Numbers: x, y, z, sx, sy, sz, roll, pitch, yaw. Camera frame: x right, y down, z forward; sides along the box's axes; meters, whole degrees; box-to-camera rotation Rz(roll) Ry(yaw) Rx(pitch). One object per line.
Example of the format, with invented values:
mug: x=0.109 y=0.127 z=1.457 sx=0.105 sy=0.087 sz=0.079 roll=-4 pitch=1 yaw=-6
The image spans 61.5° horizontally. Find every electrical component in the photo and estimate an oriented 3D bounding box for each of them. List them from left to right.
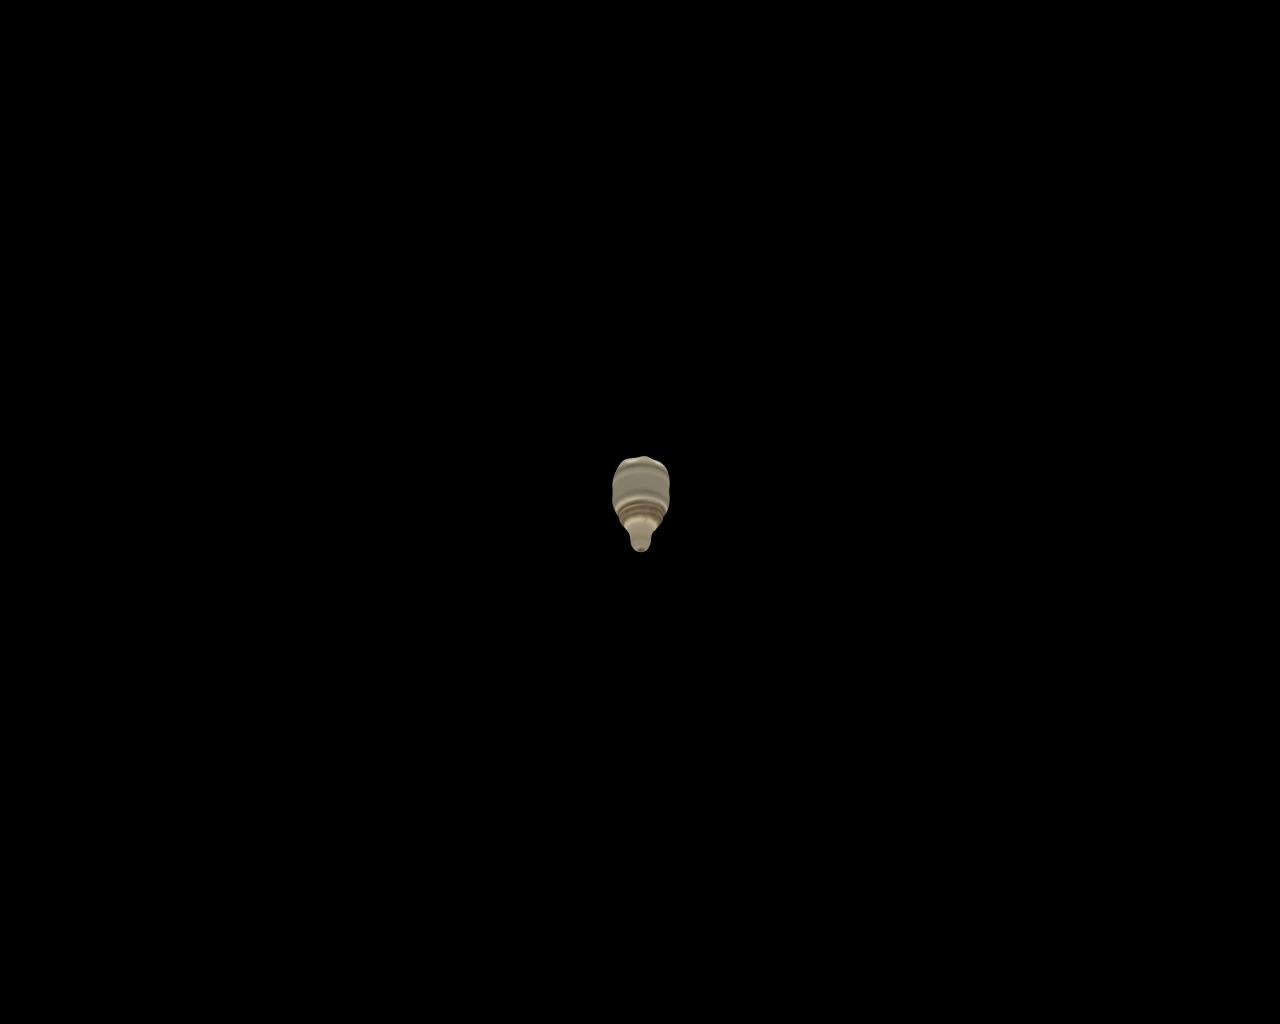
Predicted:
electrical component: x=0.001 y=-0.003 z=0.650 sx=0.035 sy=0.061 sz=0.035 roll=0 pitch=-33 yaw=0
